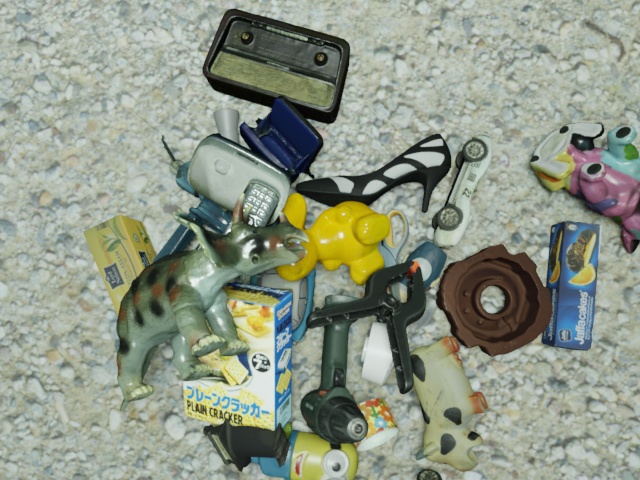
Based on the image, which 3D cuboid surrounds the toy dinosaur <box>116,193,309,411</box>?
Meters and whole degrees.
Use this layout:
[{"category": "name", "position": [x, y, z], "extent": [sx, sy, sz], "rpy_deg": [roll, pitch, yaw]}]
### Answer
[{"category": "toy dinosaur", "position": [-0.199, 0.089, 0.717], "extent": [0.405, 0.131, 0.192], "rpy_deg": [-32, 66, 30]}]

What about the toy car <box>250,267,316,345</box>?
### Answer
[{"category": "toy car", "position": [-0.063, 0.087, 0.851], "extent": [0.109, 0.103, 0.161], "rpy_deg": [4, 82, 2]}]

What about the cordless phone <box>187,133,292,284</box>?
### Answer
[{"category": "cordless phone", "position": [-0.137, -0.043, 0.769], "extent": [0.146, 0.089, 0.184], "rpy_deg": [28, 84, -5]}]

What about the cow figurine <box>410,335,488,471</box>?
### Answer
[{"category": "cow figurine", "position": [0.190, 0.259, 0.832], "extent": [0.127, 0.085, 0.195], "rpy_deg": [-27, 74, 20]}]

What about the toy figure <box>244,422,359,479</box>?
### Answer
[{"category": "toy figure", "position": [-0.030, 0.332, 0.837], "extent": [0.180, 0.089, 0.082], "rpy_deg": [8, 118, 12]}]

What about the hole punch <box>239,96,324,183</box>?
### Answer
[{"category": "hole punch", "position": [-0.070, -0.147, 0.862], "extent": [0.142, 0.115, 0.092], "rpy_deg": [44, 65, 3]}]

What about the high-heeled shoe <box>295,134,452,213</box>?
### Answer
[{"category": "high-heeled shoe", "position": [0.090, -0.122, 0.886], "extent": [0.249, 0.086, 0.145], "rpy_deg": [8, 74, 3]}]

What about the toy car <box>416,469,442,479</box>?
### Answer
[{"category": "toy car", "position": [0.105, 0.415, 0.839], "extent": [0.202, 0.053, 0.089], "rpy_deg": [-10, 105, 1]}]

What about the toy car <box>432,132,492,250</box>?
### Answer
[{"category": "toy car", "position": [0.233, -0.081, 0.876], "extent": [0.056, 0.073, 0.201], "rpy_deg": [22, 85, 6]}]

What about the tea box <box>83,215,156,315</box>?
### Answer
[{"category": "tea box", "position": [-0.299, 0.052, 0.862], "extent": [0.068, 0.098, 0.169], "rpy_deg": [-24, 86, 0]}]

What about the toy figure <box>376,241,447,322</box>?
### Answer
[{"category": "toy figure", "position": [0.143, 0.073, 0.873], "extent": [0.154, 0.057, 0.064], "rpy_deg": [-52, 47, -2]}]

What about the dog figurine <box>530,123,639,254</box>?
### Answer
[{"category": "dog figurine", "position": [0.464, -0.076, 0.863], "extent": [0.219, 0.192, 0.108], "rpy_deg": [43, 82, -29]}]

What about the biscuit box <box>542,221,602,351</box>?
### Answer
[{"category": "biscuit box", "position": [0.403, 0.073, 0.863], "extent": [0.059, 0.063, 0.202], "rpy_deg": [7, 84, 2]}]

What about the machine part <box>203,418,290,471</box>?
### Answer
[{"category": "machine part", "position": [-0.104, 0.296, 0.777], "extent": [0.139, 0.039, 0.084], "rpy_deg": [-15, 106, 34]}]

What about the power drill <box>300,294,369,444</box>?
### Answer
[{"category": "power drill", "position": [0.031, 0.189, 0.790], "extent": [0.086, 0.232, 0.207], "rpy_deg": [6, 69, -13]}]

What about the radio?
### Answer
[{"category": "radio", "position": [-0.067, -0.291, 0.903], "extent": [0.230, 0.073, 0.131], "rpy_deg": [17, 85, 2]}]

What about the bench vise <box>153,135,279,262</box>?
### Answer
[{"category": "bench vise", "position": [-0.192, -0.028, 0.860], "extent": [0.224, 0.129, 0.240], "rpy_deg": [34, 82, 7]}]

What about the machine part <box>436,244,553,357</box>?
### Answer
[{"category": "machine part", "position": [0.278, 0.096, 0.867], "extent": [0.179, 0.056, 0.179], "rpy_deg": [0, 85, 0]}]

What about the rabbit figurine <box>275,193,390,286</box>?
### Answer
[{"category": "rabbit figurine", "position": [-0.002, -0.002, 0.813], "extent": [0.173, 0.121, 0.162], "rpy_deg": [-25, 55, -26]}]
